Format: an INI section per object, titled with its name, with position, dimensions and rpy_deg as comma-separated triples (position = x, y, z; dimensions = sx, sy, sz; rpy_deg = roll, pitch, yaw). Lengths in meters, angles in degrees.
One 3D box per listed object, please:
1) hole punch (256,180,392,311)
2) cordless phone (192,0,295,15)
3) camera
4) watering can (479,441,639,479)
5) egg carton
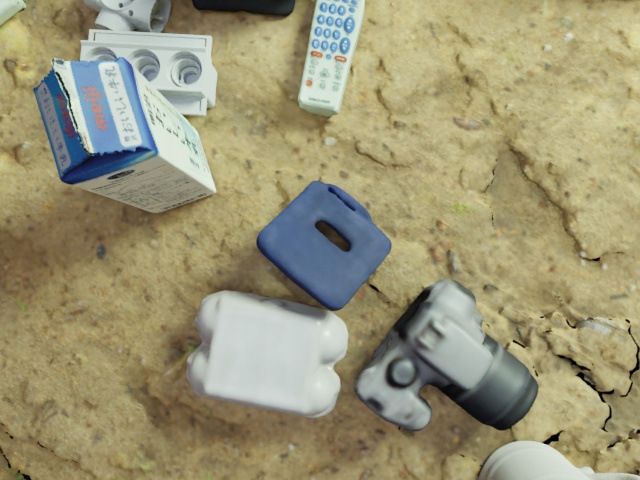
[hole punch]
position = 0.005, 0.002, 0.547
dimensions = 0.108, 0.091, 0.101
rpy_deg = 40, 89, 4
[cordless phone]
position = -0.081, -0.288, 0.520
dimensions = 0.147, 0.185, 0.094
rpy_deg = 0, 87, 2
[camera]
position = 0.123, 0.126, 0.531
dimensions = 0.137, 0.101, 0.143
rpy_deg = 39, 89, 4
[watering can]
position = 0.196, 0.250, 0.475
dimensions = 0.101, 0.194, 0.173
rpy_deg = 41, 89, 4
[egg carton]
position = -0.051, 0.109, 0.554
dimensions = 0.150, 0.069, 0.107
rpy_deg = 9, 87, 3
